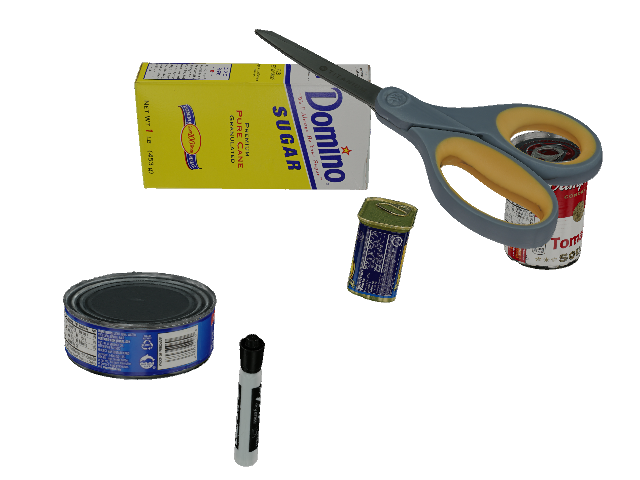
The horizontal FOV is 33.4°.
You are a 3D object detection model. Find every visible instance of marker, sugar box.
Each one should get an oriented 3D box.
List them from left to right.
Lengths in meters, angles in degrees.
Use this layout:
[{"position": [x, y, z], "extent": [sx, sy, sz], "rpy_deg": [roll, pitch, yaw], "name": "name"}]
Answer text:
[{"position": [-0.055, 0.122, 0.816], "extent": [0.020, 0.121, 0.020], "rpy_deg": [4, 32, -3], "name": "marker"}, {"position": [-0.050, -0.087, 0.821], "extent": [0.176, 0.093, 0.048], "rpy_deg": [1, 33, 2], "name": "sugar box"}]

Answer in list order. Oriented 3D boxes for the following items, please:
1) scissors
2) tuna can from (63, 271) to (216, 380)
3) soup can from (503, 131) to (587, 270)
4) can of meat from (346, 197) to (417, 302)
[{"position": [0.058, -0.069, 0.537], "extent": [0.096, 0.016, 0.202], "rpy_deg": [-25, 52, -22], "name": "scissors"}, {"position": [-0.102, 0.047, 0.608], "extent": [0.086, 0.034, 0.086], "rpy_deg": [3, 17, -1], "name": "tuna can"}, {"position": [0.194, -0.034, 0.918], "extent": [0.068, 0.102, 0.068], "rpy_deg": [-1, 27, 1], "name": "soup can"}, {"position": [0.063, 0.009, 1.113], "extent": [0.057, 0.084, 0.102], "rpy_deg": [12, 17, 6], "name": "can of meat"}]
